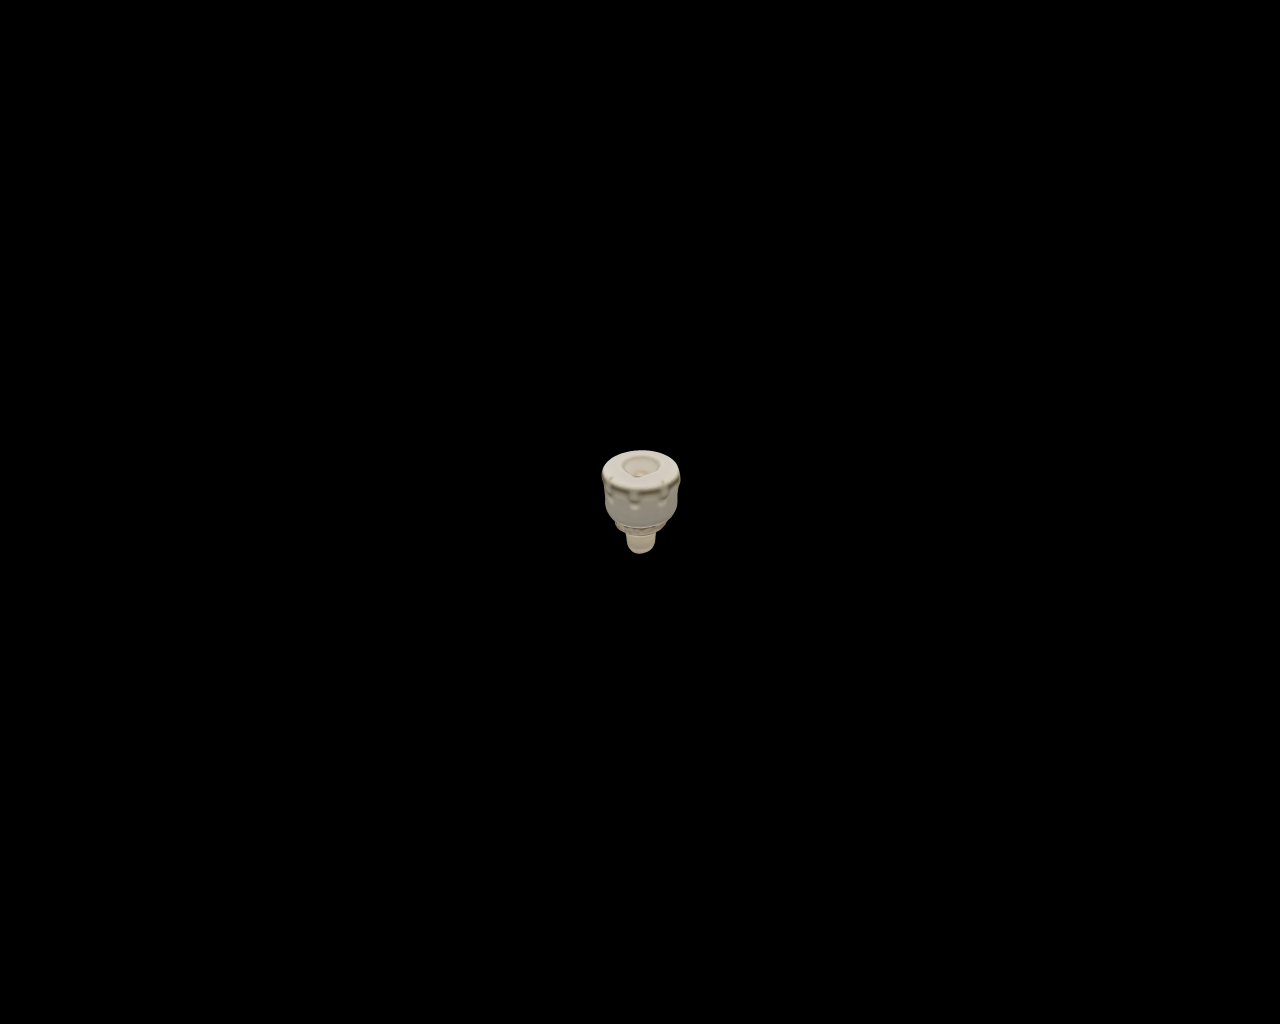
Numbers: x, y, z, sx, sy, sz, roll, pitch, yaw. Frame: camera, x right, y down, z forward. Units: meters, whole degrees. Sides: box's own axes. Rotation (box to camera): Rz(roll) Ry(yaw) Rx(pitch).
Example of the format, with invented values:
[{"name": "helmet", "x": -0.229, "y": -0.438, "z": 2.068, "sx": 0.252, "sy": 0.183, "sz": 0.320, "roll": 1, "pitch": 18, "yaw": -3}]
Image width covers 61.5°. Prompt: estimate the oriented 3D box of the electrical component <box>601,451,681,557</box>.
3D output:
[{"name": "electrical component", "x": 0.001, "y": -0.003, "z": 0.650, "sx": 0.048, "sy": 0.062, "sz": 0.048, "roll": 0, "pitch": 31, "yaw": 0}]
